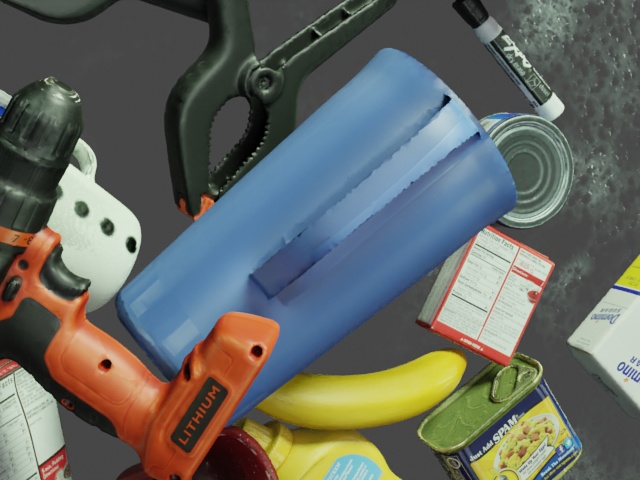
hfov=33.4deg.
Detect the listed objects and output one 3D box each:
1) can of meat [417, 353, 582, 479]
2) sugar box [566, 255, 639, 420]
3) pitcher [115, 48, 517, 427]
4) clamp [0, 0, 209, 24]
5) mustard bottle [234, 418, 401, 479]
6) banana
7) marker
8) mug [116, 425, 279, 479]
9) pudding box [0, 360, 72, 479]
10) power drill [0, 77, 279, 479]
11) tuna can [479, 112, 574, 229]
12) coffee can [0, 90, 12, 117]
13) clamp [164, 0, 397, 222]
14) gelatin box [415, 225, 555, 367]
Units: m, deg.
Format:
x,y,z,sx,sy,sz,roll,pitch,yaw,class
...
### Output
x,y,z,sx,sy,sz,roll,pitch,yaw,class
0.137,0.149,0.795,0.102,0.058,0.084,-38,110,-13,can of meat
0.284,0.051,0.849,0.176,0.048,0.093,-46,110,-7,sugar box
-0.004,0.001,0.662,0.242,0.145,0.149,-40,137,-8,pitcher
-0.133,-0.189,0.655,0.171,0.039,0.120,-9,100,-24,clamp
0.012,0.185,0.748,0.191,0.058,0.096,41,86,-21,mustard bottle
0.025,0.100,0.738,0.197,0.069,0.037,4,137,-23,banana
0.137,-0.136,0.781,0.020,0.020,0.121,-47,110,-11,marker
-0.076,0.183,0.679,0.117,0.082,0.093,60,30,-9,mug
-0.192,0.132,0.643,0.039,0.090,0.113,-7,100,19,pudding box
-0.119,0.031,0.568,0.187,0.057,0.184,31,106,-1,power drill
0.143,-0.051,0.786,0.086,0.034,0.086,-3,97,-22,tuna can
-0.245,-0.040,0.594,0.102,0.103,0.140,31,85,-22,coffee can
-0.035,-0.108,0.695,0.164,0.036,0.210,9,104,-37,clamp
0.123,0.038,0.791,0.073,0.030,0.089,27,86,-21,gelatin box
